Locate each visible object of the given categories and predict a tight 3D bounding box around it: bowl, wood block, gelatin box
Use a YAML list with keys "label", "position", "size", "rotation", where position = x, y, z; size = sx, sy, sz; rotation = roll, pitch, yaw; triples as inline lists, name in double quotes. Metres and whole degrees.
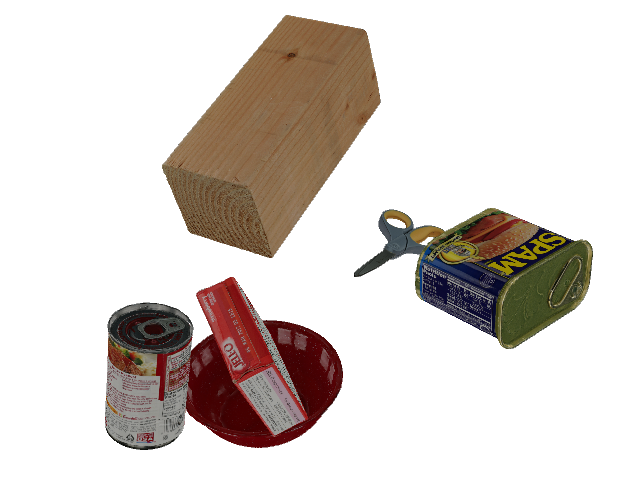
- label: "bowl"
  position: [-0.057, 0.151, 1.051]
  size: [0.162, 0.055, 0.162]
  rotation: [-3, 37, 2]
- label: "wood block"
  position: [-0.037, -0.096, 0.942]
  size: [0.091, 0.205, 0.090]
  rotation: [17, -35, 27]
- label: "gelatin box"
  position: [-0.044, 0.076, 0.692]
  size: [0.030, 0.073, 0.089]
  rotation: [-27, -36, -1]

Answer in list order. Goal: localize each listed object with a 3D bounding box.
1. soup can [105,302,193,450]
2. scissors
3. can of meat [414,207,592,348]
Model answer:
- label: "soup can"
  position: [-0.141, 0.112, 0.875]
  size: [0.068, 0.102, 0.068]
  rotation: [6, 29, -4]
- label: "scissors"
  position: [0.074, 0.000, 1.238]
  size: [0.096, 0.016, 0.201]
  rotation: [37, 31, 31]
- label: "can of meat"
  position: [0.131, 0.023, 0.769]
  size: [0.101, 0.057, 0.084]
  rotation: [-26, 36, -34]
